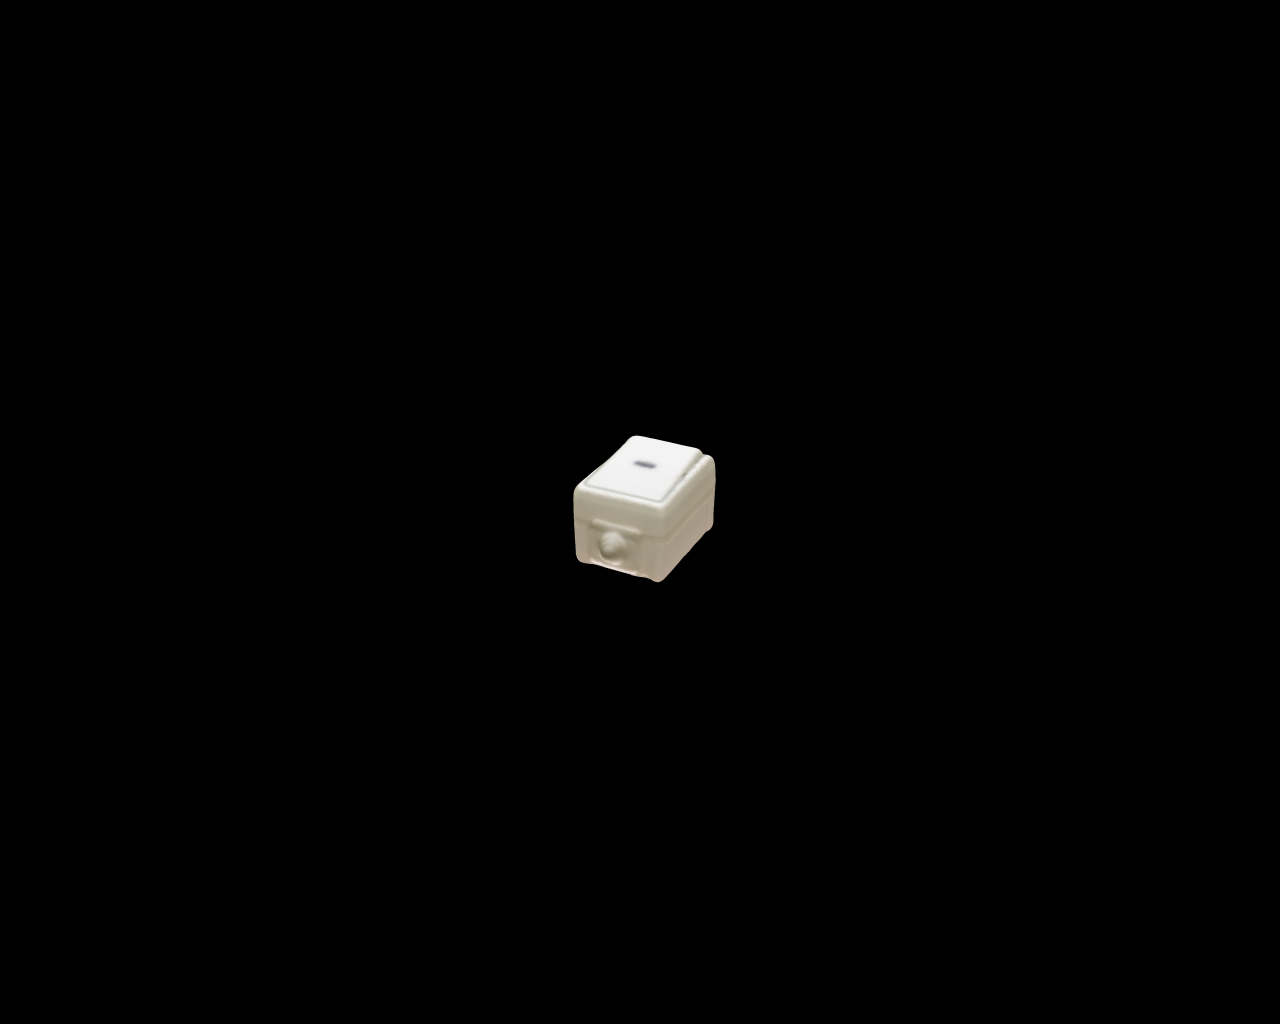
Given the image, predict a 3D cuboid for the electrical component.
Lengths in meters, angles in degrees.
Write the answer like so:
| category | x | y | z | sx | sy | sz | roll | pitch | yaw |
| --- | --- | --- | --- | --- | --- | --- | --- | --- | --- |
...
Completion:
| category | x | y | z | sx | sy | sz | roll | pitch | yaw |
| --- | --- | --- | --- | --- | --- | --- | --- | --- | --- |
| electrical component | 0.001 | -0.003 | 0.650 | 0.062 | 0.061 | 0.096 | 14 | 32 | 24 |
